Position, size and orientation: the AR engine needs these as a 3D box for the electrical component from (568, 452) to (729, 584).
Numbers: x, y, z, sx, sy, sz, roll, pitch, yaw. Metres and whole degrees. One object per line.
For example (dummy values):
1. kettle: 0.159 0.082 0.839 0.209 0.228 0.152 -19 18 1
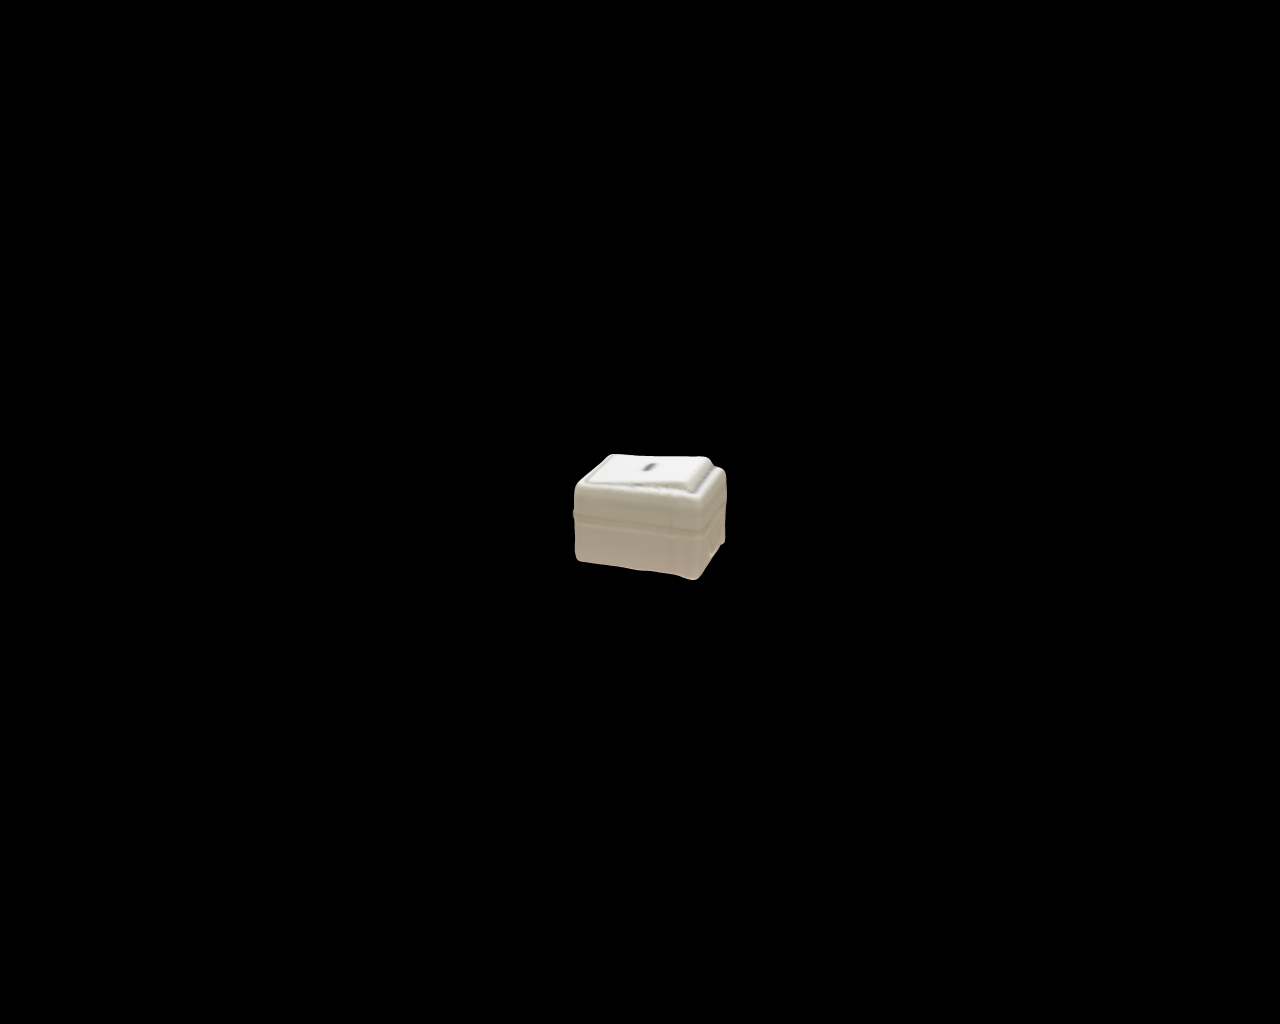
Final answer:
1. electrical component: 0.001 -0.003 0.650 0.096 0.061 0.062 8 24 18
